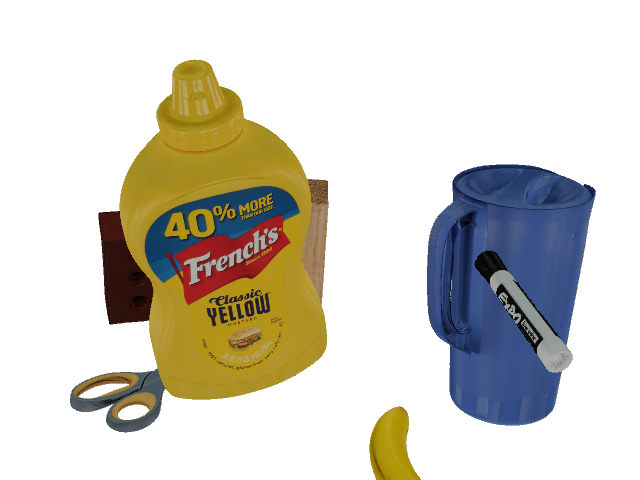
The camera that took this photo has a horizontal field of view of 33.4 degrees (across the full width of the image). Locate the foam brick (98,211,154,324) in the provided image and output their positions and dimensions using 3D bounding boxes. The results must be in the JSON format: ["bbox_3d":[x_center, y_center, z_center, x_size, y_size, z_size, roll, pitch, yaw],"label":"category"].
[{"bbox_3d":[-0.151,0.020,0.870,0.053,0.078,0.051,-6,27,-13],"label":"foam brick"}]

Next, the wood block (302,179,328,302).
[{"bbox_3d":[-0.040,0.029,1.401,0.090,0.206,0.091,3,23,-2],"label":"wood block"}]

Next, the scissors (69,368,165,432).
[{"bbox_3d":[-0.145,0.142,1.057,0.201,0.016,0.096,-12,31,-29],"label":"scissors"}]

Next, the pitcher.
[{"bbox_3d":[0.179,0.056,1.043,0.149,0.243,0.145,5,21,8],"label":"pitcher"}]

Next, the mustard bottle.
[{"bbox_3d":[-0.051,-0.005,0.548,0.096,0.191,0.058,-13,39,-9],"label":"mustard bottle"}]

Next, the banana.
[{"bbox_3d":[0.083,0.223,1.042,0.069,0.037,0.198,9,22,-22],"label":"banana"}]

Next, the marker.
[{"bbox_3d":[0.135,0.044,0.727,0.020,0.020,0.121,0,33,-20],"label":"marker"}]
